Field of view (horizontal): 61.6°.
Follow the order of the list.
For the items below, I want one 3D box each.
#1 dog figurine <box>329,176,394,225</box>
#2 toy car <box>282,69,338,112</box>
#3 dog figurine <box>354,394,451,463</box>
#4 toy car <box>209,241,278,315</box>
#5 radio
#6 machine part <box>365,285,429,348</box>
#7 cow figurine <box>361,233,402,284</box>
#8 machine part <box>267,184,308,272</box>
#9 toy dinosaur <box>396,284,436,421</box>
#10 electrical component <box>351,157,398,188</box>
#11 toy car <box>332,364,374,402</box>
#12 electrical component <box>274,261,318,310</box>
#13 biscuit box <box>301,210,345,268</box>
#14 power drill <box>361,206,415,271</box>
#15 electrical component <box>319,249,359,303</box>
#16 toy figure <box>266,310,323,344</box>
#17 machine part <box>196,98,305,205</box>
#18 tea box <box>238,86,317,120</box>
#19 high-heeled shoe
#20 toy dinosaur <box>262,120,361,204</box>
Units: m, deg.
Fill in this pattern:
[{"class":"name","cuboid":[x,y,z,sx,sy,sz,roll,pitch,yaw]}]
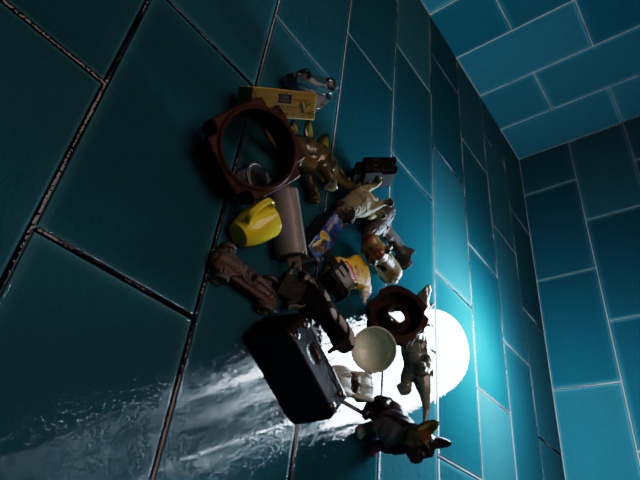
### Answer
[{"class":"dog figurine","cuboid":[0.094,-0.089,1.564,0.190,0.172,0.121,-25,71,-21]},{"class":"toy car","cuboid":[-0.029,-0.416,1.528,0.161,0.109,0.103,7,86,-45]},{"class":"dog figurine","cuboid":[0.211,0.460,1.322,0.108,0.219,0.191,62,34,-19]},{"class":"toy car","cuboid":[-0.152,0.083,1.136,0.202,0.053,0.089,42,40,-36]},{"class":"radio","cuboid":[-0.049,0.267,1.117,0.229,0.131,0.073,63,36,-12]},{"class":"machine part","cuboid":[0.213,0.214,1.503,0.056,0.179,0.179,96,0,-56]},{"class":"cow figurine","cuboid":[0.175,0.055,1.546,0.194,0.085,0.127,53,-1,-36]},{"class":"machine part","cuboid":[-0.079,-0.038,1.281,0.079,0.079,0.243,11,65,-53]},{"class":"toy dinosaur","cuboid":[0.290,0.340,1.601,0.192,0.131,0.404,8,74,-54]},{"class":"electrical component","cuboid":[0.165,-0.207,1.673,0.114,0.134,0.058,104,-19,-66]},{"class":"toy car","cuboid":[0.077,0.355,1.326,0.201,0.056,0.073,29,51,-46]},{"class":"electrical component","cuboid":[-0.056,0.109,1.228,0.078,0.102,0.045,35,1,-26]},{"class":"biscuit box","cuboid":[-0.003,-0.004,1.388,0.059,0.063,0.203,60,35,-18]},{"class":"power drill","cuboid":[0.212,0.001,1.696,0.207,0.086,0.232,50,35,-16]},{"class":"electrical component","cuboid":[0.035,0.086,1.323,0.119,0.048,0.075,52,38,-4]},{"class":"toy figure","cuboid":[-0.057,0.200,1.212,0.154,0.058,0.064,34,24,-40]},{"class":"machine part","cuboid":[-0.149,-0.194,1.178,0.201,0.087,0.201,-32,104,-29]},{"class":"tea box","cuboid":[-0.105,-0.332,1.303,0.169,0.098,0.068,-4,107,-30]},{"class":"high-heeled shoe","cuboid":[0.023,0.168,1.326,0.145,0.086,0.248,-23,97,-61]},{"class":"toy dinosaur","cuboid":[-0.010,-0.208,1.449,0.470,0.105,0.198,35,44,-49]}]
